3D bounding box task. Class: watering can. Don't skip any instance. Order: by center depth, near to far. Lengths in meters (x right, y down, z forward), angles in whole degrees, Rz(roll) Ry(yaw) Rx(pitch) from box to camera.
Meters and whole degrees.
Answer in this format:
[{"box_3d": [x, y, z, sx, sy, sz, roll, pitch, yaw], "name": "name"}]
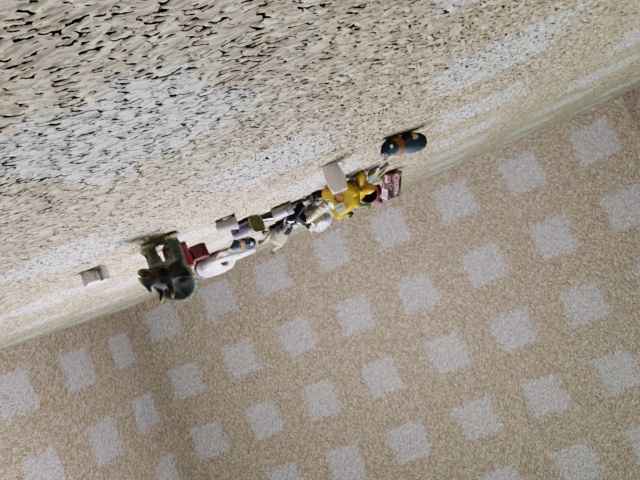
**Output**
[{"box_3d": [-0.479, 0.107, 2.550, 0.222, 0.104, 0.350, -23, 177, 26], "name": "watering can"}]

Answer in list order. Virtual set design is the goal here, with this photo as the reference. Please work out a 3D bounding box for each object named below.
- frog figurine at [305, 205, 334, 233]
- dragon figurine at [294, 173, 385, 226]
[{"box_3d": [0.007, -0.109, 2.158, 0.161, 0.120, 0.139, -31, -147, -21], "name": "frog figurine"}, {"box_3d": [0.069, -0.164, 1.974, 0.410, 0.124, 0.239, -25, 160, -2], "name": "dragon figurine"}]
